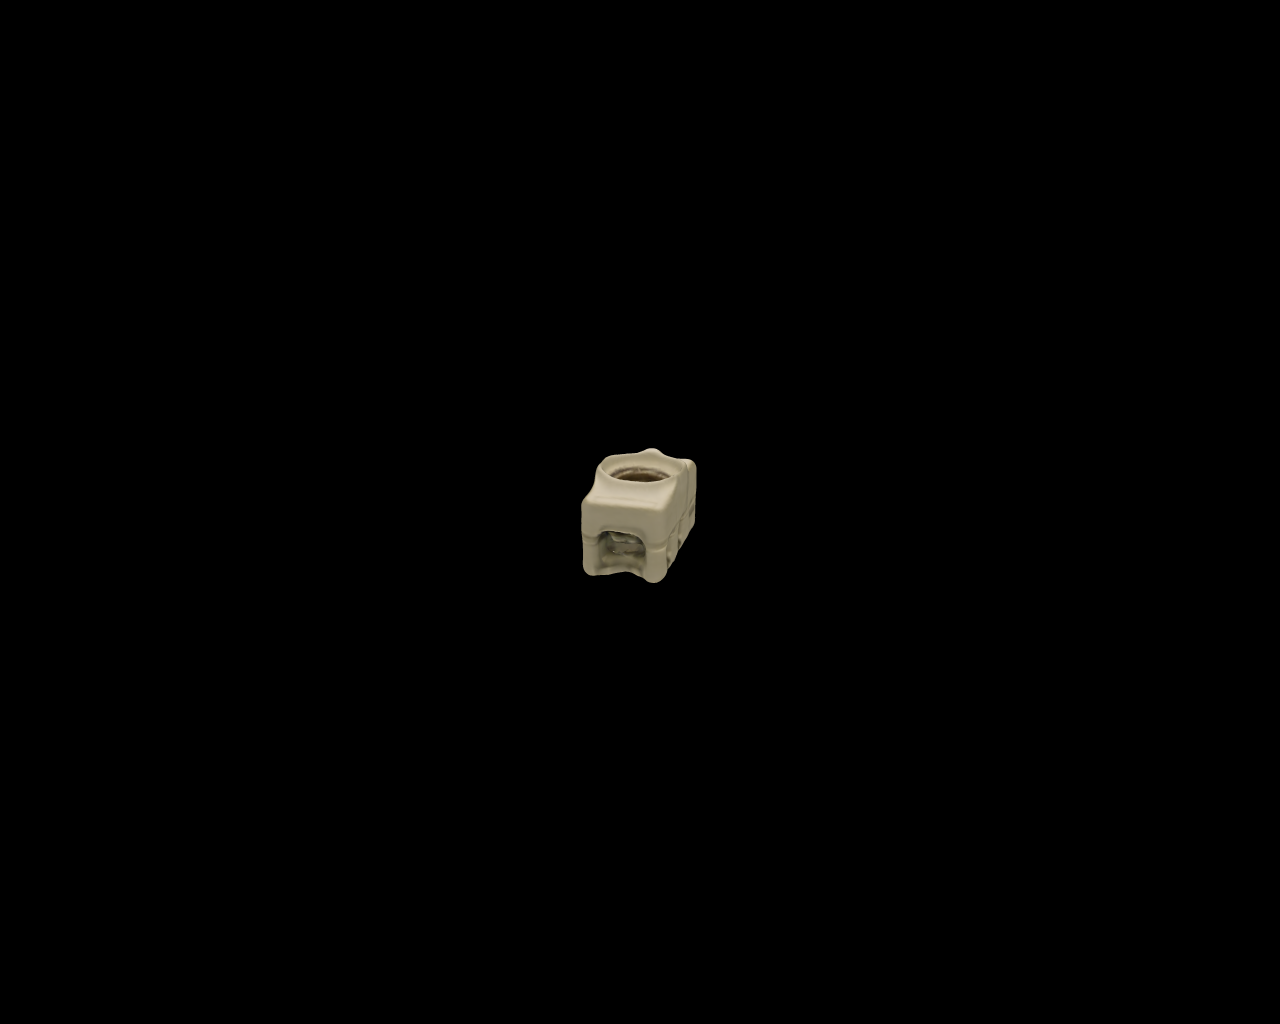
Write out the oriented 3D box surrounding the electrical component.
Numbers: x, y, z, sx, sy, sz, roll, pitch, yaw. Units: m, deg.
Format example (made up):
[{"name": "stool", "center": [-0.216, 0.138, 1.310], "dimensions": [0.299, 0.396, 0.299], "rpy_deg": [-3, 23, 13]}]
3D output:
[{"name": "electrical component", "center": [0.001, -0.003, 0.650], "dimensions": [0.050, 0.055, 0.090], "rpy_deg": [6, 23, 14]}]
